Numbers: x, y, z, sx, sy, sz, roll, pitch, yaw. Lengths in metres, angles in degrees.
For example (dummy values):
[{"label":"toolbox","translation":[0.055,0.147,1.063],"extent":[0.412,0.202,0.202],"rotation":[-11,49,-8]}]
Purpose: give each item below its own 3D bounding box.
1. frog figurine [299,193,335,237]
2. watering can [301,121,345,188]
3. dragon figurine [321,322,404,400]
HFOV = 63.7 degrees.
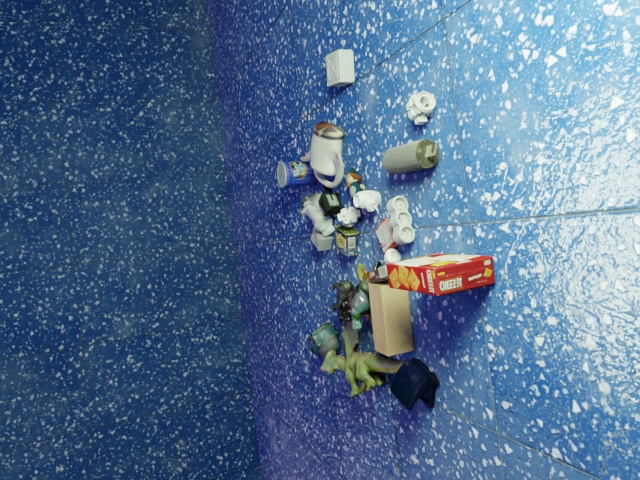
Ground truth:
[{"label":"frog figurine","translation":[0.006,-0.100,1.984],"extent":[0.160,0.125,0.134],"rotation":[39,134,9]},{"label":"watering can","translation":[0.004,-0.326,1.884],"extent":[0.353,0.104,0.220],"rotation":[-133,44,-54]},{"label":"dragon figurine","translation":[0.134,0.384,1.724],"extent":[0.403,0.122,0.247],"rotation":[-44,59,41]}]
